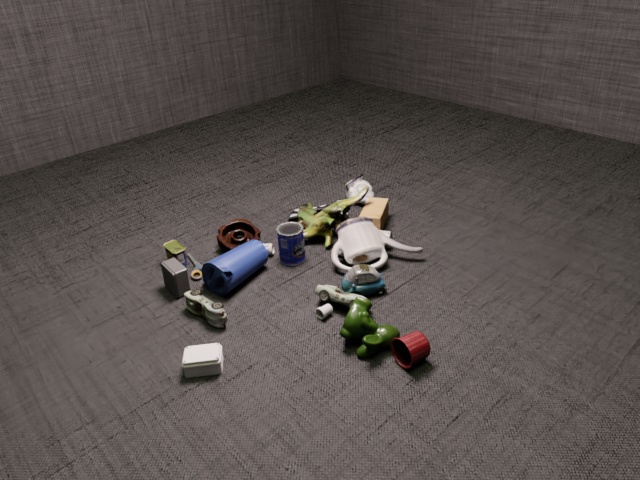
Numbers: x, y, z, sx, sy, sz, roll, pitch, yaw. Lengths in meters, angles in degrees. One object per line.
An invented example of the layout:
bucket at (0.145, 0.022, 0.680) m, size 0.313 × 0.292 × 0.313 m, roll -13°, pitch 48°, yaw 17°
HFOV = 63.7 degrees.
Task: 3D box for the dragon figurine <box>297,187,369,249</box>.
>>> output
dragon figurine at (0.007, -0.108, 2.144) m, size 0.244 × 0.119 × 0.417 m, roll 21°, pitch 57°, yaw 34°

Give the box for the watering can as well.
watering can at (0.201, 0.010, 1.971) m, size 0.348 × 0.102 × 0.229 m, roll -13°, pitch 60°, yaw -10°

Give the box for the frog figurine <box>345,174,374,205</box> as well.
frog figurine at (0.198, -0.210, 2.397) m, size 0.139 × 0.120 × 0.161 m, roll -25°, pitch 72°, yaw -45°
